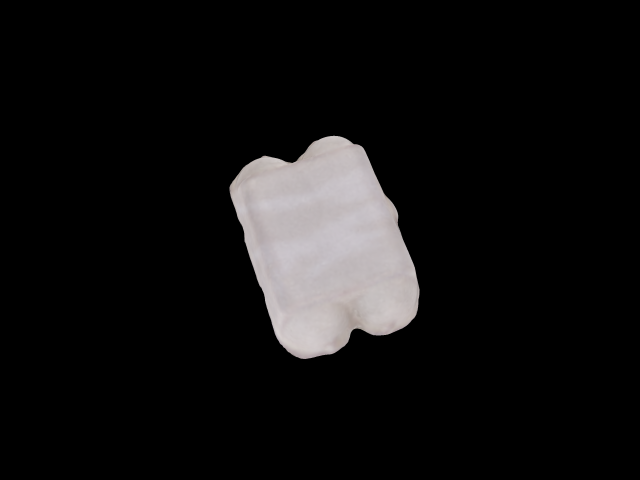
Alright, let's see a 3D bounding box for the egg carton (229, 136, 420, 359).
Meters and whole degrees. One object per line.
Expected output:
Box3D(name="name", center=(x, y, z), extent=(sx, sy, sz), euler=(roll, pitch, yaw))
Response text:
Box3D(name="egg carton", center=(0.004, 0.001, 0.400), extent=(0.107, 0.069, 0.150), euler=(-19, 70, -7))
